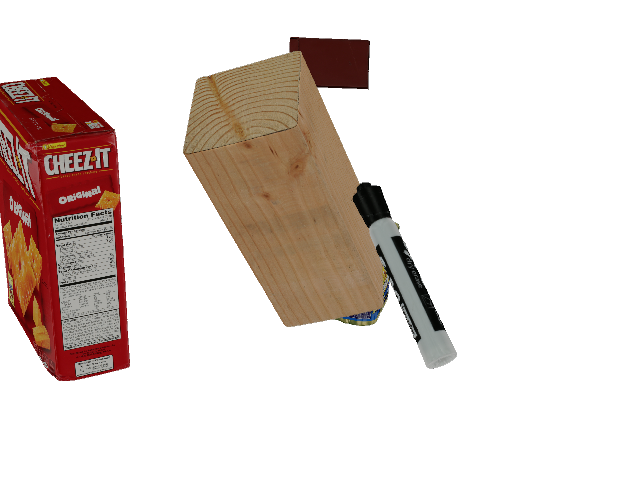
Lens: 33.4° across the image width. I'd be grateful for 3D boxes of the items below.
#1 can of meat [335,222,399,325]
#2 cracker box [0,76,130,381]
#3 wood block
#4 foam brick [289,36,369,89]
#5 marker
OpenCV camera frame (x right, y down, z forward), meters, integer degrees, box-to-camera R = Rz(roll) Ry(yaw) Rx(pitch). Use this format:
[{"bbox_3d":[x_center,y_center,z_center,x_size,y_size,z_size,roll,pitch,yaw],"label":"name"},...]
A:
[{"bbox_3d":[0.042,0.030,1.082,0.057,0.084,0.102,9,19,12],"label":"can of meat"},{"bbox_3d":[-0.224,-0.012,0.902,0.072,0.214,0.164,-12,28,-26],"label":"cracker box"},{"bbox_3d":[-0.022,-0.034,0.849,0.090,0.091,0.206,-12,-46,16],"label":"wood block"},{"bbox_3d":[0.009,-0.186,1.121,0.078,0.051,0.053,0,11,-10],"label":"foam brick"},{"bbox_3d":[0.047,0.018,0.628,0.020,0.121,0.020,-19,-24,-9],"label":"marker"}]
